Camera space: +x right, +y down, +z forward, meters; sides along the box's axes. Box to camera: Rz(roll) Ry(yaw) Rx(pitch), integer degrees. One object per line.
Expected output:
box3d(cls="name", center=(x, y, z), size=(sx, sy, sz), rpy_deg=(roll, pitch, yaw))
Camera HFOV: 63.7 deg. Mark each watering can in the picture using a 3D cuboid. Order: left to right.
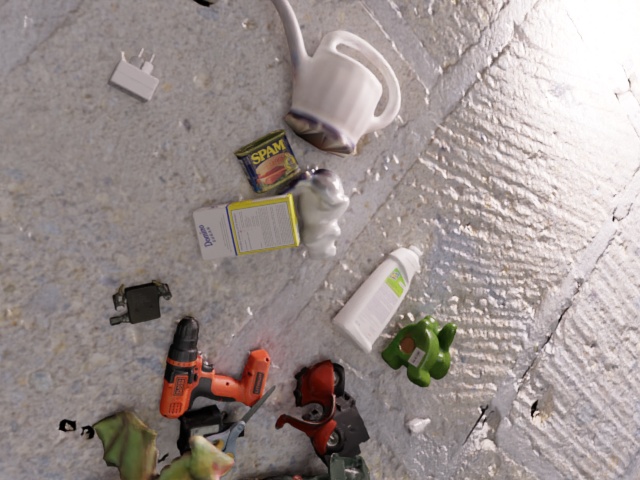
box3d(cls="watering can", center=(0.003, -0.294, 0.958), size=(0.345, 0.225, 0.104), rpy_deg=(27, -5, -28))

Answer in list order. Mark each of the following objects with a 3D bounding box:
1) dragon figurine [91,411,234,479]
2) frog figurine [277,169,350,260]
box3d(cls="dragon figurine", center=(-0.338, 0.412, 0.847), size=(0.409, 0.248, 0.120), rpy_deg=(-10, -28, 11))
box3d(cls="frog figurine", center=(0.003, -0.049, 0.967), size=(0.135, 0.159, 0.124), rpy_deg=(-29, 1, 41))
